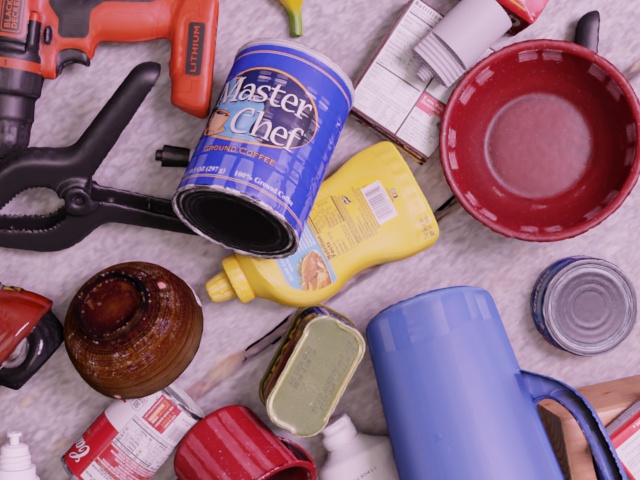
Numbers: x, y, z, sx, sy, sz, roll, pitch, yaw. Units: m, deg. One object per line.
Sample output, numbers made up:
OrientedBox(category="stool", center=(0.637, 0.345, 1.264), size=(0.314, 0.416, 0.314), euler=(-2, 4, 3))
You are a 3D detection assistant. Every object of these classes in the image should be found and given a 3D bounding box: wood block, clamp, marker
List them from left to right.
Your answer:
OrientedBox(category="clamp", center=(-0.185, -0.035, 0.859), size=(0.210, 0.036, 0.164), euler=(-24, 124, 8))
OrientedBox(category="marker", center=(-0.077, -0.065, 0.892), size=(0.121, 0.020, 0.020), euler=(6, 91, -5))
OrientedBox(category="clamp", center=(0.226, -0.107, 0.908), size=(0.120, 0.039, 0.171), euler=(44, 89, 6))
OrientedBox(category="wood block", center=(0.293, 0.162, 0.894), size=(0.206, 0.090, 0.091), euler=(-11, 93, -5))

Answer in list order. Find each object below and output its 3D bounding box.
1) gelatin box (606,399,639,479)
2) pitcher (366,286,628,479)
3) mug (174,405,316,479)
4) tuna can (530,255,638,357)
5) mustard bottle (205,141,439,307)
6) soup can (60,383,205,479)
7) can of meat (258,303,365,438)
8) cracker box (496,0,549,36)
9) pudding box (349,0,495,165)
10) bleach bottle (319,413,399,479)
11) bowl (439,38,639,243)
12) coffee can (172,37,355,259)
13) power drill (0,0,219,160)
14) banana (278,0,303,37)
OrientedBox(category="gelatin box", center=(0.270, 0.167, 0.831), size=(0.073, 0.030, 0.089), euler=(-39, 95, -4))
OrientedBox(category="pitcher", center=(0.128, 0.160, 0.830), size=(0.149, 0.145, 0.243), euler=(-7, 70, -24))
OrientedBox(category="mug", center=(-0.055, 0.185, 0.861), size=(0.117, 0.082, 0.093), euler=(-9, 129, -43))
OrientedBox(category="tuna can", center=(0.226, 0.056, 0.914), size=(0.086, 0.034, 0.086), euler=(0, 92, -5))
OrientedBox(category="mustard bottle", center=(-0.006, 0.001, 0.878), size=(0.191, 0.058, 0.096), euler=(-27, 82, -4))
OrientedBox(category="soup can", center=(-0.150, 0.161, 0.866), size=(0.068, 0.068, 0.102), euler=(42, 87, -5))
OrientedBox(category="can of meat", center=(-0.007, 0.106, 0.869), size=(0.057, 0.084, 0.102), euler=(28, 89, -5))
OrientedBox(category="cracker box", center=(0.160, -0.305, 0.881), size=(0.164, 0.072, 0.213), euler=(33, 89, -5))
OrientedBox(category="pudding box", center=(0.083, -0.133, 0.895), size=(0.090, 0.039, 0.113), euler=(34, 86, -4))
OrientedBox(category="bleach bottle", center=(0.083, 0.253, 0.892), size=(0.102, 0.068, 0.251), euler=(-33, 91, -8))
OrientedBox(category="bowl", center=(0.179, -0.079, 0.868), size=(0.162, 0.055, 0.162), euler=(0, 90, 10))
OrientedBox(category="coffee can", center=(-0.042, -0.070, 0.829), size=(0.102, 0.103, 0.140), euler=(23, 65, -5))
OrientedBox(category="power drill", center=(-0.179, -0.146, 0.862), size=(0.187, 0.057, 0.184), euler=(7, 94, -6))
OrientedBox(category="banana", center=(-0.088, -0.242, 0.878), size=(0.197, 0.037, 0.069), euler=(27, 89, -5))
